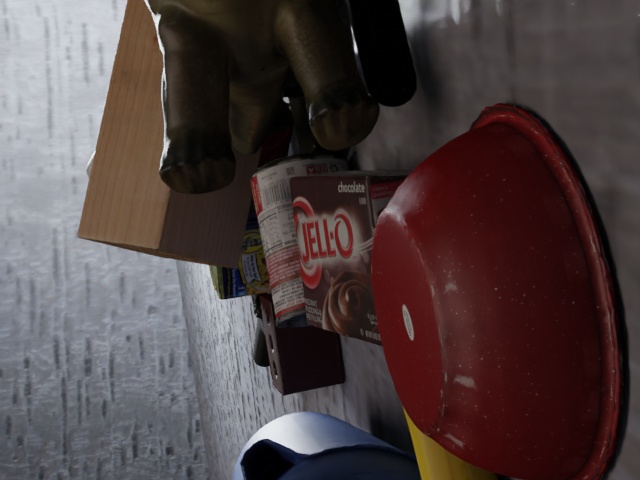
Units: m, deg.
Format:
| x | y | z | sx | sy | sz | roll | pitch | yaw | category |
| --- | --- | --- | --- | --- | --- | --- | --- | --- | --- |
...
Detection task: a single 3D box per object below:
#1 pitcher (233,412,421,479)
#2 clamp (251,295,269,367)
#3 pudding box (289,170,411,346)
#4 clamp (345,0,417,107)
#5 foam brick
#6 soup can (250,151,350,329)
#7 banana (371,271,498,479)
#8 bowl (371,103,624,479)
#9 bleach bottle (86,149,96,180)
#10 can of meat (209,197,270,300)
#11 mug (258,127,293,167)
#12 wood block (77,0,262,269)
| x | y | z | sx | sy | sz | roll | pitch | yaw | category |
| --- | --- | --- | --- | --- | --- | --- | --- | --- | --- |
| 0.012 | 0.183 | 0.658 | 0.243 | 0.145 | 0.149 | 167 | 106 | -83 | pitcher |
| -0.050 | 0.048 | 1.041 | 0.210 | 0.036 | 0.164 | 167 | 94 | -77 | clamp |
| 0.023 | 0.007 | 0.594 | 0.114 | 0.039 | 0.090 | 5 | 104 | 65 | pudding box |
| 0.019 | -0.151 | 0.534 | 0.171 | 0.039 | 0.120 | -109 | 19 | -48 | clamp |
| -0.015 | 0.078 | 0.855 | 0.053 | 0.051 | 0.078 | -164 | 66 | -78 | foam brick |
| -0.005 | 0.001 | 0.697 | 0.068 | 0.068 | 0.102 | 121 | 139 | -73 | soup can |
| 0.061 | 0.101 | 0.502 | 0.069 | 0.037 | 0.198 | 57 | -160 | -61 | banana |
| 0.060 | 0.028 | 0.432 | 0.162 | 0.055 | 0.162 | 170 | 90 | -78 | bowl |
| -0.149 | -0.135 | 0.957 | 0.251 | 0.068 | 0.102 | -66 | -18 | -6 | bleach bottle |
| -0.049 | 0.000 | 0.876 | 0.102 | 0.084 | 0.057 | 92 | 164 | -45 | can of meat |
| -0.063 | -0.087 | 0.902 | 0.082 | 0.093 | 0.117 | 106 | -171 | -55 | mug |
| -0.101 | -0.090 | 0.796 | 0.090 | 0.090 | 0.206 | 7 | 85 | 37 | wood block |
